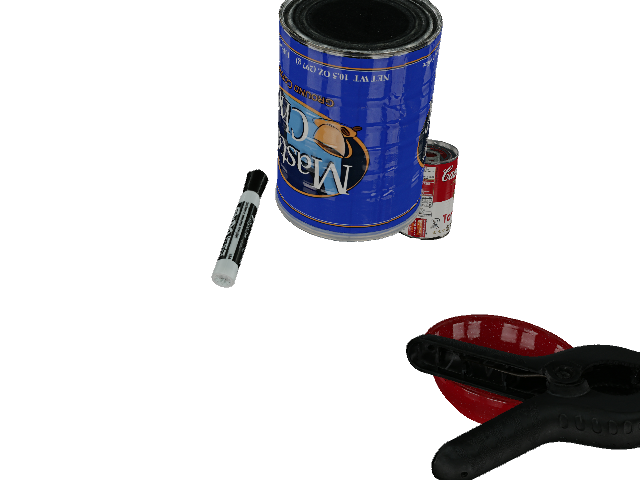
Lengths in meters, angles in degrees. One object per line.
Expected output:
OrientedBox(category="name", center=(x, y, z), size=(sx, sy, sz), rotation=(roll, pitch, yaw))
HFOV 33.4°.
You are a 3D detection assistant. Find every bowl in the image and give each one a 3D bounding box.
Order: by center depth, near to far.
OrientedBox(category="bowl", center=(0.175, 0.135, 1.043), size=(0.162, 0.055, 0.162), rotation=(5, 26, -3))

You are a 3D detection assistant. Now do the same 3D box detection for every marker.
OrientedBox(category="marker", center=(-0.065, -0.013, 0.885), size=(0.020, 0.121, 0.020), rotation=(9, -39, 7))

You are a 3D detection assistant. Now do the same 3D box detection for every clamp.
OrientedBox(category="clamp", center=(0.133, 0.096, 0.610), size=(0.171, 0.039, 0.120), rotation=(0, 36, 7))

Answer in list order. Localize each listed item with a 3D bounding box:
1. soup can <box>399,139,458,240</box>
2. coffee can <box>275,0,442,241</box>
OrientedBox(category="soup can", center=(0.124, -0.059, 1.257), size=(0.068, 0.102, 0.068), rotation=(2, 27, -1))
OrientedBox(category="coffee can", center=(0.022, -0.085, 0.704), size=(0.103, 0.140, 0.103), rotation=(2, 38, -1))
